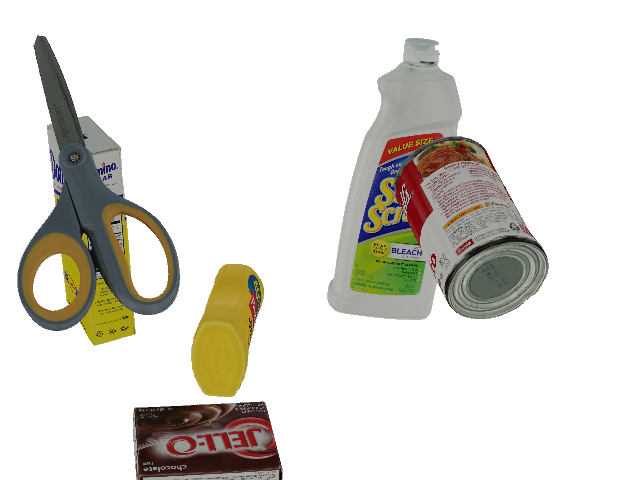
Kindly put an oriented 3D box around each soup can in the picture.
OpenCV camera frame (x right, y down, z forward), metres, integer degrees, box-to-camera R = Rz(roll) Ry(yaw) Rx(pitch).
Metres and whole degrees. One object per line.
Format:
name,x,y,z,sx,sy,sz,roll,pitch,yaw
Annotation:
soup can,0.094,-0.009,0.676,0.068,0.069,0.102,0,42,-20

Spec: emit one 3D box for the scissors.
scissors,-0.153,-0.030,0.609,0.096,0.202,0.016,-32,-24,-14

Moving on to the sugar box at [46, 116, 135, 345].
sugar box,-0.198,-0.009,0.919,0.048,0.176,0.093,-15,29,-24

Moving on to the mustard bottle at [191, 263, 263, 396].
mustard bottle,-0.097,0.081,1.172,0.058,0.096,0.191,2,28,4

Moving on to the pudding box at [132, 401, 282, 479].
pudding box,-0.092,0.170,0.854,0.113,0.039,0.090,-3,25,-11

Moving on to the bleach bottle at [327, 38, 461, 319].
bleach bottle,0.068,-0.056,0.962,0.102,0.251,0.068,6,20,1
